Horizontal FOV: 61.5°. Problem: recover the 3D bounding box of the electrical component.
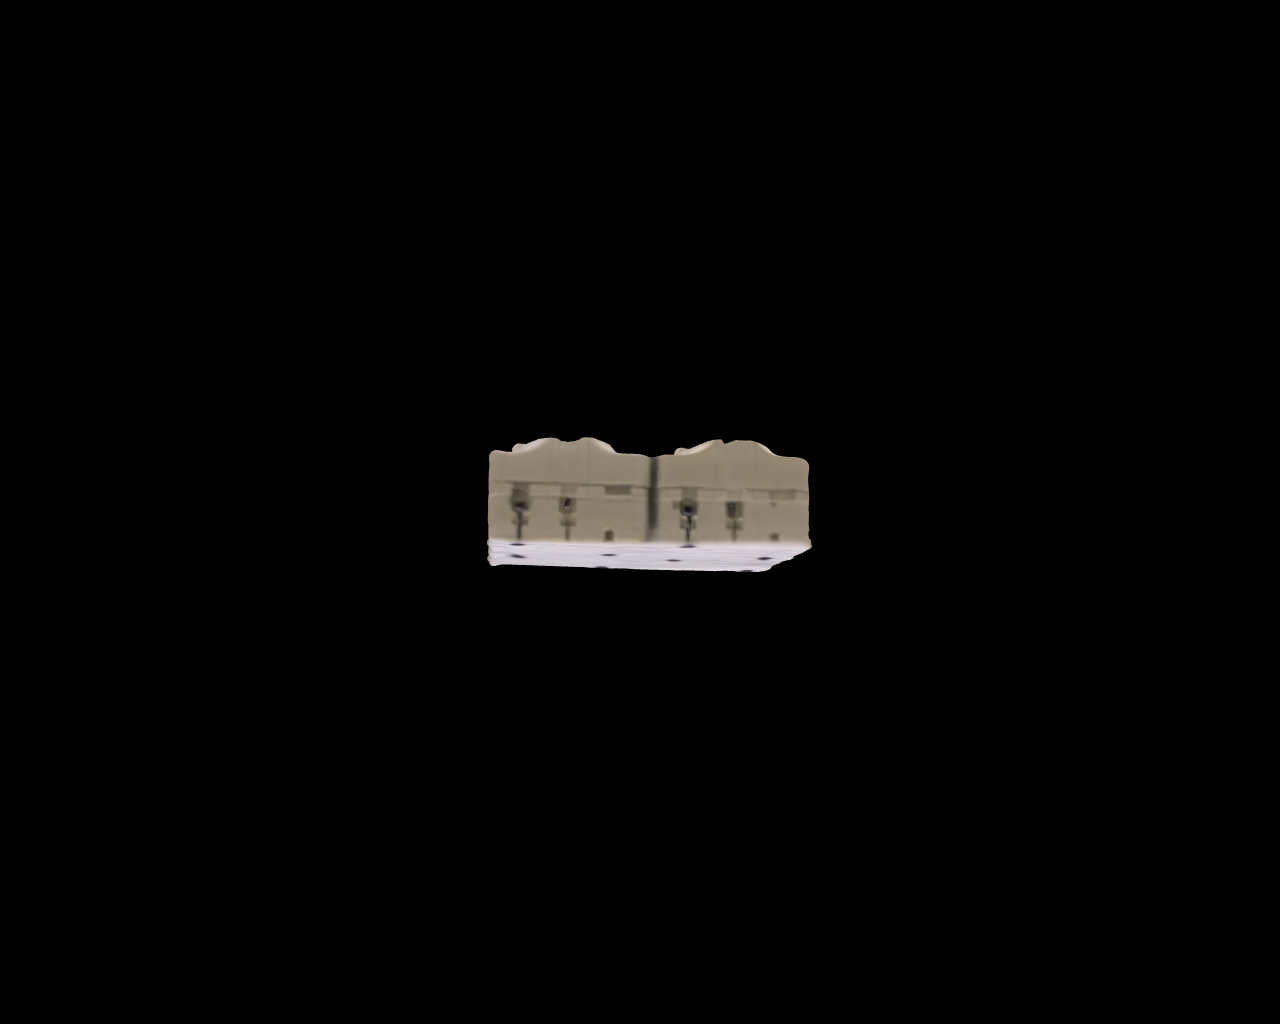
[{"bbox_3d":[0.001,-0.003,0.650,0.186,0.060,0.105,1,-11,-7],"label":"electrical component"}]
